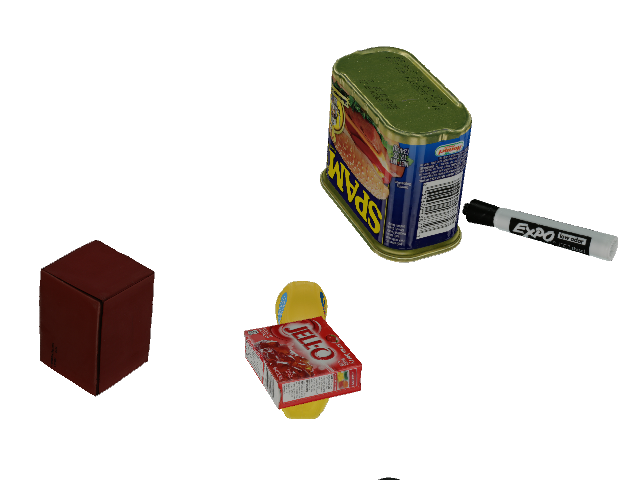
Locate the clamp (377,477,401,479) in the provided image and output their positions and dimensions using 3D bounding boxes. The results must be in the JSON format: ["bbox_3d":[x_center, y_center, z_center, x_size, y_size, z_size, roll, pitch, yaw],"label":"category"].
[{"bbox_3d":[-0.028,0.208,0.637,0.210,0.036,0.164,-5,27,2],"label":"clamp"}]

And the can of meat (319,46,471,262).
[{"bbox_3d":[0.042,-0.052,0.615,0.057,0.084,0.102,-14,42,-21],"label":"can of meat"}]

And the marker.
[{"bbox_3d":[0.163,-0.009,0.803,0.121,0.020,0.020,18,9,31],"label":"marker"}]

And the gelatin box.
[{"bbox_3d":[-0.016,0.099,0.887,0.073,0.030,0.089,-9,27,-19],"label":"gelatin box"}]

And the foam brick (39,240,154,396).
[{"bbox_3d":[-0.145,0.049,0.691,0.053,0.078,0.051,27,37,24],"label":"foam brick"}]

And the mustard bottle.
[{"bbox_3d":[-0.020,0.098,1.136,0.058,0.096,0.191,0,27,-3],"label":"mustard bottle"}]
